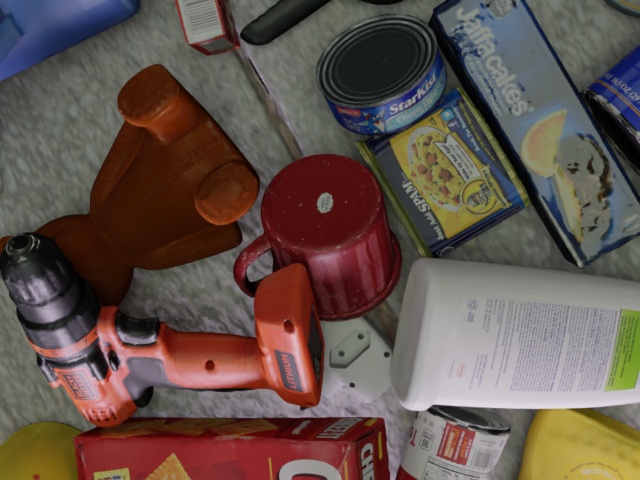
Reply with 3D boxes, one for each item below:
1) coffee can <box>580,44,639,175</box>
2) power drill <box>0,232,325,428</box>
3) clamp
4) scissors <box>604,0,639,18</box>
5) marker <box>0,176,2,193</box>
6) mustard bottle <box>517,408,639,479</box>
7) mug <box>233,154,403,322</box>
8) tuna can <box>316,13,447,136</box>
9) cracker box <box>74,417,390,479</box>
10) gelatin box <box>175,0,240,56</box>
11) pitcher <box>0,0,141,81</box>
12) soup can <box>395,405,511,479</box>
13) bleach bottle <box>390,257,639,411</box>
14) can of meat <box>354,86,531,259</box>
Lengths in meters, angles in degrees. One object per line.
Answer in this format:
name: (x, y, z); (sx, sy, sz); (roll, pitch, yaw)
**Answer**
coffee can: (0.258, -0.104, 0.695); (0.140, 0.102, 0.103); (-40, 91, 7)
power drill: (-0.097, 0.057, 0.691); (0.188, 0.184, 0.057); (-2, 51, 11)
clamp: (0.015, -0.211, 0.741); (0.171, 0.039, 0.120); (-12, 98, 8)
scissors: (0.170, -0.215, 0.738); (0.202, 0.016, 0.096); (24, 90, 9)
marker: (-0.297, -0.034, 0.794); (0.121, 0.020, 0.020); (-9, 94, 6)
mustard bottle: (0.164, 0.214, 0.754); (0.096, 0.058, 0.192); (24, 97, -3)
mug: (-0.005, 0.001, 0.717); (0.117, 0.081, 0.093); (-24, 57, -5)
tuna can: (0.042, -0.112, 0.725); (0.086, 0.033, 0.086); (-13, 50, 16)
cracker box: (-0.059, 0.209, 0.741); (0.214, 0.072, 0.164); (-3, 94, 23)
gelatin box: (-0.082, -0.176, 0.735); (0.030, 0.073, 0.089); (-14, 93, 4)
pitcher: (-0.249, -0.153, 0.720); (0.243, 0.145, 0.149); (-22, 89, 4)
soup can: (0.088, 0.169, 0.752); (0.068, 0.068, 0.102); (17, 96, 3)
bleach bottle: (0.180, 0.074, 0.722); (0.250, 0.068, 0.102); (7, 104, -10)
can of meat: (0.085, -0.045, 0.740); (0.084, 0.057, 0.102); (-31, 92, 5)
